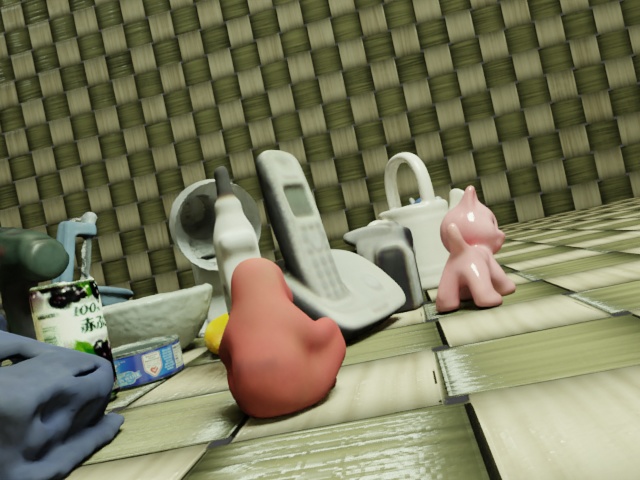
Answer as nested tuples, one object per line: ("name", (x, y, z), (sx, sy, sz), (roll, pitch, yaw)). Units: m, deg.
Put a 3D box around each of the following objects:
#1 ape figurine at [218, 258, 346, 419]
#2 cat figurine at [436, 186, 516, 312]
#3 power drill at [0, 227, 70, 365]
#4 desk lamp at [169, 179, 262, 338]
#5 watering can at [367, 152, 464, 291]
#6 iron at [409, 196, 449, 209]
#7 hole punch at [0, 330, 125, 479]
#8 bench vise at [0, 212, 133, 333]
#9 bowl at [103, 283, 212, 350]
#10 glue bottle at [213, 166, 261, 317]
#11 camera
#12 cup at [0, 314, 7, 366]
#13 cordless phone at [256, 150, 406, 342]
("ape figurine", (-0.029, 0.055, 0.348), (0.077, 0.092, 0.076), (-12, 0, 23))
("cat figurine", (0.152, 0.005, 0.588), (0.067, 0.118, 0.128), (-12, 0, 27))
("power drill", (-0.399, 0.080, 0.745), (0.228, 0.208, 0.076), (-13, 0, 35))
("desk lamp", (-0.159, 0.026, 0.827), (0.118, 0.213, 0.202), (-12, 0, -26))
("watering can", (0.141, -0.030, 0.824), (0.100, 0.194, 0.173), (-13, 0, 44))
("iron", (0.195, -0.013, 0.968), (0.118, 0.141, 0.258), (-12, 0, -6))
("hole punch", (-0.179, 0.088, 0.332), (0.101, 0.091, 0.109), (-12, 0, 4))
("bench vise", (-0.372, 0.070, 0.854), (0.121, 0.220, 0.208), (-12, 0, 26))
("bowl", (-0.206, 0.106, 0.689), (0.167, 0.075, 0.167), (-12, 0, 0))
("glue bottle", (-0.066, 0.023, 0.478), (0.037, 0.173, 0.078), (-12, 0, -15))
("camera", (0.050, 0.037, 0.689), (0.136, 0.101, 0.143), (-12, 0, 9))
("cup", (-0.376, 0.132, 0.618), (0.091, 0.095, 0.118), (-12, 0, 6))
("cordless phone", (0.005, 0.002, 0.552), (0.094, 0.185, 0.148), (-12, 0, 31))
